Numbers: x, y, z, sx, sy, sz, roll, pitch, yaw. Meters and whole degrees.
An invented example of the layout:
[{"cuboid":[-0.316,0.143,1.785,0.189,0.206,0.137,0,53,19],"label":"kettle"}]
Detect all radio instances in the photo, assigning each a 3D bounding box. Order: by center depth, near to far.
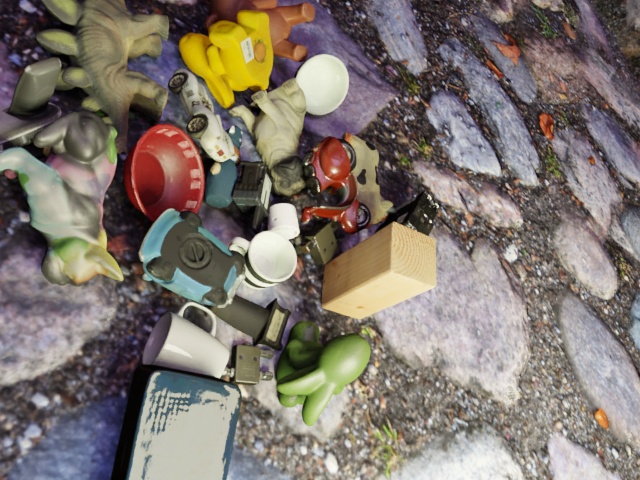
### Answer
[{"cuboid":[-0.186,0.281,0.680,0.131,0.073,0.229,15,78,-28],"label":"radio"}]

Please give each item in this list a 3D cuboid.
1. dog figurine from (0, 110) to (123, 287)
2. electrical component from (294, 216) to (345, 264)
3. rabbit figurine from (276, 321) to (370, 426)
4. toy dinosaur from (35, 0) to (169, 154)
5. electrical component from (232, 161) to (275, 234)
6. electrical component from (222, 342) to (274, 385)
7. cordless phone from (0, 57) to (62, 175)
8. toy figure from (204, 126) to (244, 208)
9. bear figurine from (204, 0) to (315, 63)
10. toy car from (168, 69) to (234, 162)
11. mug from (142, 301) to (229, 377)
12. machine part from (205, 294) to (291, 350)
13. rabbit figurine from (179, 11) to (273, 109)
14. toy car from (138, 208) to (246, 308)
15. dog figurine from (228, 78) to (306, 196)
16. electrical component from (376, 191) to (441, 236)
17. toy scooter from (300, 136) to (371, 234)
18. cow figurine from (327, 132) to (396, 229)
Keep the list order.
[{"cuboid":[-0.323,-0.044,0.741,0.191,0.108,0.219,-39,103,-21],"label":"dog figurine"},{"cuboid":[-0.003,-0.002,0.991,0.102,0.045,0.078,-49,127,-36],"label":"electrical component"},{"cuboid":[-0.001,0.190,0.818,0.121,0.170,0.159,50,51,-4],"label":"rabbit figurine"},{"cuboid":[-0.352,-0.339,0.878,0.198,0.105,0.471,3,63,-29],"label":"toy dinosaur"},{"cuboid":[-0.115,-0.068,0.918,0.048,0.074,0.119,4,72,14],"label":"electrical component"},{"cuboid":[-0.116,0.192,0.836,0.094,0.021,0.063,12,62,-28],"label":"electrical component"},{"cuboid":[-0.409,-0.166,0.706,0.146,0.184,0.088,-39,97,-39],"label":"cordless phone"},{"cuboid":[-0.166,-0.132,0.928,0.058,0.064,0.154,11,63,-12],"label":"toy figure"},{"cuboid":[-0.118,-0.424,1.032,0.195,0.132,0.120,1,102,-60],"label":"bear figurine"},{"cuboid":[-0.200,-0.212,0.903,0.056,0.073,0.202,-29,58,2],"label":"toy car"},{"cuboid":[-0.184,0.150,0.775,0.107,0.081,0.109,33,62,-28],"label":"mug"},{"cuboid":[-0.113,0.120,0.863,0.139,0.039,0.084,27,64,-23],"label":"machine part"},{"cuboid":[-0.173,-0.330,0.973,0.162,0.173,0.122,74,35,-46],"label":"rabbit figurine"},{"cuboid":[-0.197,0.034,0.803,0.161,0.103,0.109,37,60,-24],"label":"toy car"},{"cuboid":[-0.059,-0.191,1.016,0.172,0.121,0.190,-35,103,-33],"label":"dog figurine"},{"cuboid":[0.166,-0.022,1.061,0.058,0.115,0.134,45,51,-10],"label":"electrical component"},{"cuboid":[0.013,-0.092,0.959,0.135,0.075,0.183,-17,91,-31],"label":"toy scooter"},{"cuboid":[0.084,-0.109,1.073,0.127,0.085,0.195,14,60,-21],"label":"cow figurine"}]
